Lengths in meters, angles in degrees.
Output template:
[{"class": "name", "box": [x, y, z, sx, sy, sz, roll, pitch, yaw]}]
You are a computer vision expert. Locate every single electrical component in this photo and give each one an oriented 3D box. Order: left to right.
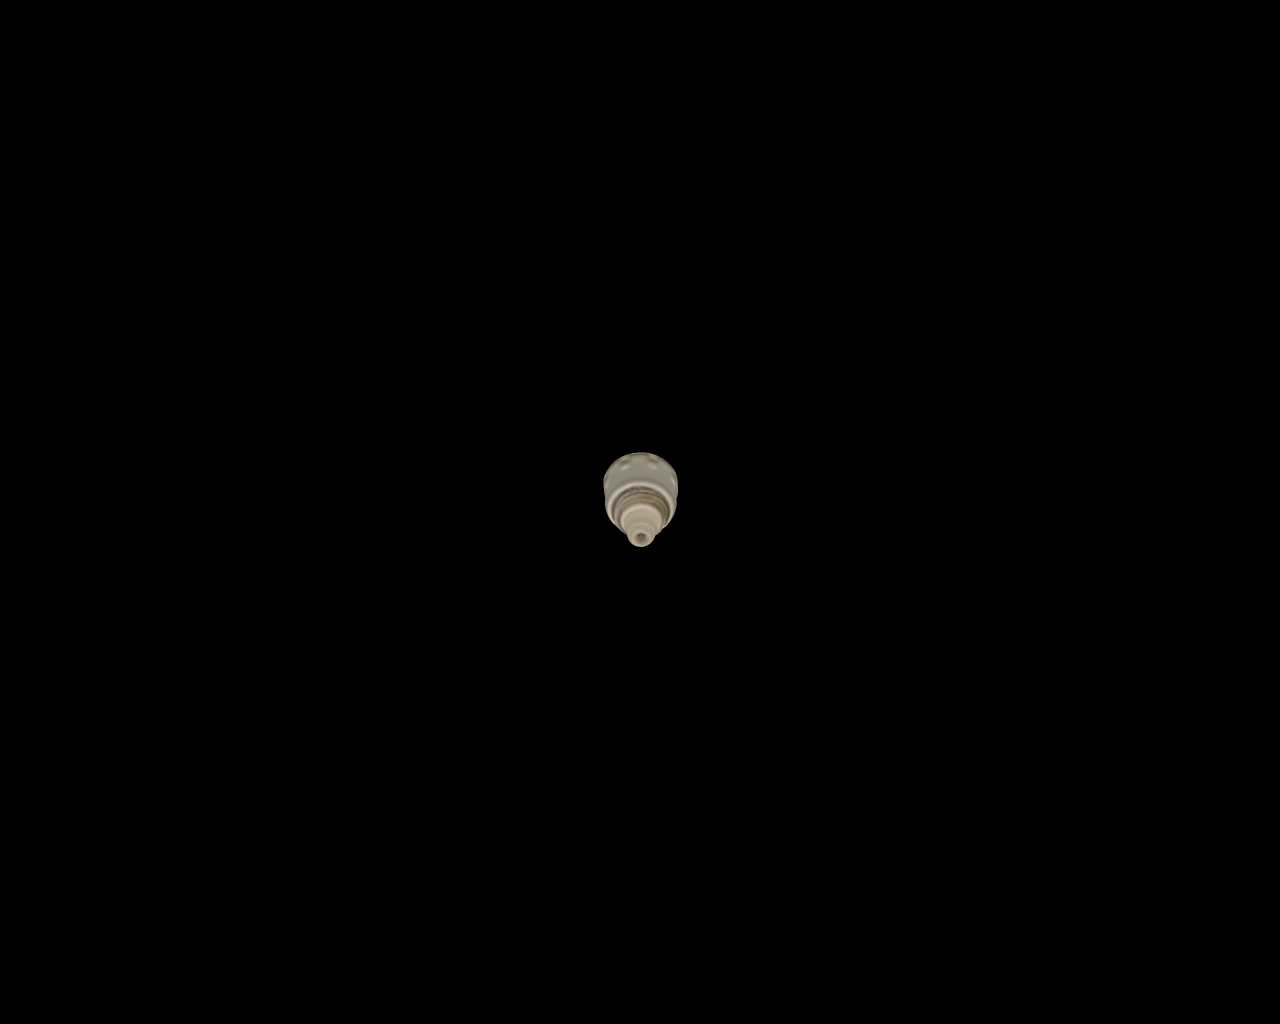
[{"class": "electrical component", "box": [0.001, -0.003, 0.650, 0.048, 0.048, 0.062, 0, 38, 0]}]
